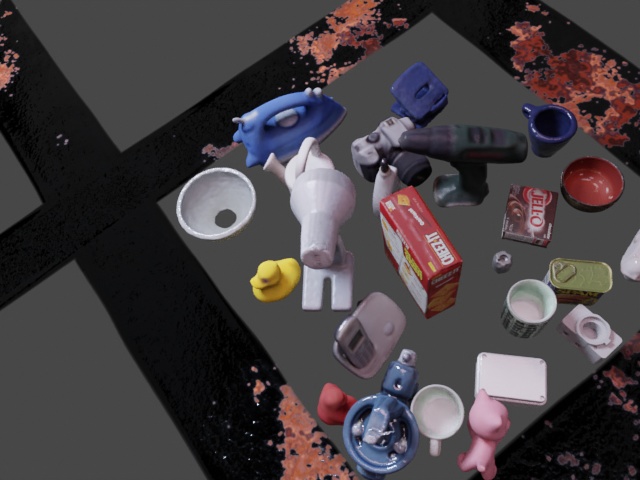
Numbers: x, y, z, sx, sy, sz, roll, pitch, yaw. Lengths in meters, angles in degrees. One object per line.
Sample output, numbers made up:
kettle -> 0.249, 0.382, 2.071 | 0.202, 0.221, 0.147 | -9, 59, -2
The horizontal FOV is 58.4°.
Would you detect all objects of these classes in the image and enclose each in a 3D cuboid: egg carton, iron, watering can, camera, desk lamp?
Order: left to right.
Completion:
iron -> -0.064, -0.263, 1.223 | 0.258, 0.142, 0.118 | -27, 64, -5
watering can -> -0.026, -0.124, 1.122 | 0.172, 0.194, 0.101 | -4, 64, 7
desk lamp -> 0.010, 0.004, 1.046 | 0.117, 0.214, 0.203 | -2, 65, 8
camera -> 0.154, -0.172, 1.170 | 0.143, 0.101, 0.136 | -30, 64, -6
egg carton -> 0.613, 0.024, 1.027 | 0.107, 0.069, 0.150 | 31, 73, 20

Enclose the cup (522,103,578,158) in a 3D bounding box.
cup -> 0.447, -0.217, 1.151 | 0.092, 0.095, 0.117 | -41, 66, -11

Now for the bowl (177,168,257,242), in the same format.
bowl -> -0.206, -0.062, 1.186 | 0.167, 0.075, 0.167 | -3, 64, 7

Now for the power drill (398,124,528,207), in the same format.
power drill -> 0.264, -0.143, 1.080 | 0.229, 0.209, 0.075 | -4, 64, 7

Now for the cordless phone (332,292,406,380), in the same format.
cordless phone -> 0.080, 0.149, 0.982 | 0.094, 0.185, 0.148 | 28, 72, 20

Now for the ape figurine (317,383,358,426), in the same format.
ape figurine -> 0.028, 0.279, 0.981 | 0.076, 0.092, 0.077 | -25, 64, -3

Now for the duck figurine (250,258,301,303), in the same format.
duck figurine -> -0.089, 0.067, 1.102 | 0.104, 0.086, 0.077 | -35, 65, -9

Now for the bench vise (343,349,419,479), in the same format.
bench vise -> 0.096, 0.266, 0.905 | 0.121, 0.220, 0.207 | 1, 65, 9

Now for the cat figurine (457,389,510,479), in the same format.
cat figurine -> 0.266, 0.311, 0.916 | 0.067, 0.118, 0.128 | 12, 67, 14

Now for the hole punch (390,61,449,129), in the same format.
hole punch -> 0.216, -0.313, 1.233 | 0.101, 0.091, 0.109 | 39, 76, 23

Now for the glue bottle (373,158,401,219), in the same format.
glue bottle -> 0.128, -0.108, 1.103 | 0.037, 0.173, 0.078 | 21, 70, 17
